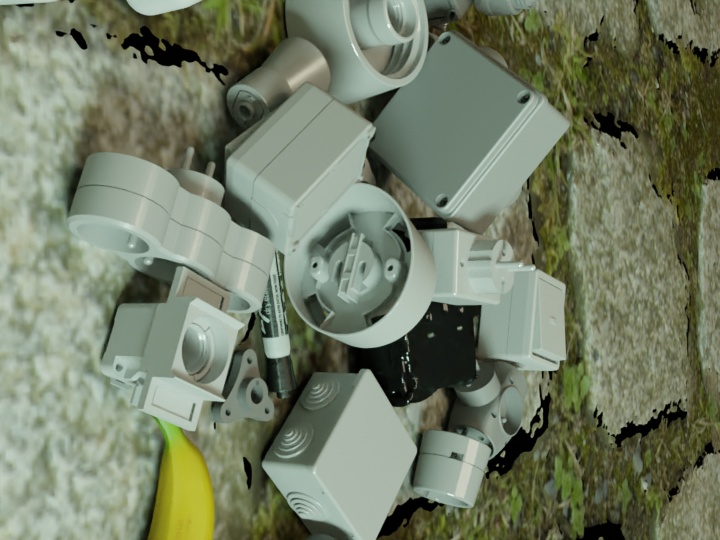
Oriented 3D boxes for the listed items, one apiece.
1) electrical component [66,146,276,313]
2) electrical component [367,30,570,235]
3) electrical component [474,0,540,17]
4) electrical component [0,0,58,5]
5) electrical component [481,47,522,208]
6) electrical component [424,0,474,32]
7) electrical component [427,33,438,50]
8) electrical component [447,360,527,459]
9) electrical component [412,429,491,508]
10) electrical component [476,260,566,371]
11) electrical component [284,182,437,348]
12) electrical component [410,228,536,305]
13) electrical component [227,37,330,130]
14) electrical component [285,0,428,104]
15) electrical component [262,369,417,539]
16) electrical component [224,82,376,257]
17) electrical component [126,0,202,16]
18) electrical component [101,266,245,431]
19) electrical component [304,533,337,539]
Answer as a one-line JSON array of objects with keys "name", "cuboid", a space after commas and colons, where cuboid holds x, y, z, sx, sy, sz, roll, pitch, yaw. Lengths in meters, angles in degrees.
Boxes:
[{"name": "electrical component", "cuboid": [-0.099, -0.034, 0.615, 0.138, 0.052, 0.073, 35, 60, -48]}, {"name": "electrical component", "cuboid": [0.075, -0.100, 0.780, 0.108, 0.108, 0.056, -52, 142, 10]}, {"name": "electrical component", "cuboid": [0.118, -0.209, 0.811, 0.035, 0.061, 0.035, -19, 112, -57]}, {"name": "electrical component", "cuboid": [-0.174, -0.180, 0.528, 0.099, 0.064, 0.099, -26, 123, -49]}, {"name": "electrical component", "cuboid": [0.090, -0.112, 0.883, 0.074, 0.052, 0.138, -21, 105, -53]}, {"name": "electrical component", "cuboid": [0.051, -0.231, 0.827, 0.061, 0.062, 0.096, -57, 132, -39]}, {"name": "electrical component", "cuboid": [0.052, -0.155, 0.840, 0.055, 0.048, 0.066, 36, 60, -57]}, {"name": "electrical component", "cuboid": [0.101, 0.104, 0.896, 0.077, 0.044, 0.079, -55, 131, -40]}, {"name": "electrical component", "cuboid": [0.071, 0.156, 0.844, 0.055, 0.055, 0.047, 39, 62, -47]}, {"name": "electrical component", "cuboid": [0.146, 0.038, 0.948, 0.062, 0.061, 0.096, 23, 70, -52]}, {"name": "electrical component", "cuboid": [0.000, 0.000, 0.716, 0.064, 0.099, 0.099, 40, 57, -53]}, {"name": "electrical component", "cuboid": [0.083, -0.002, 0.750, 0.066, 0.077, 0.047, 11, 79, -54]}, {"name": "electrical component", "cuboid": [-0.055, -0.116, 0.692, 0.065, 0.044, 0.044, -46, 125, -40]}, {"name": "electrical component", "cuboid": [0.006, -0.175, 0.756, 0.108, 0.060, 0.108, 7, 82, -51]}, {"name": "electrical component", "cuboid": [-0.013, 0.127, 0.731, 0.099, 0.048, 0.099, 61, 44, -33]}, {"name": "electrical component", "cuboid": [-0.037, -0.069, 0.668, 0.096, 0.061, 0.061, -49, 168, -27]}, {"name": "electrical component", "cuboid": [-0.113, -0.195, 0.601, 0.059, 0.054, 0.095, -44, 123, -46]}, {"name": "electrical component", "cuboid": [-0.105, 0.043, 0.593, 0.042, 0.064, 0.081, 37, 60, -49]}, {"name": "electrical component", "cuboid": [-0.031, 0.208, 0.698, 0.047, 0.055, 0.055, -32, 114, -47]}]
